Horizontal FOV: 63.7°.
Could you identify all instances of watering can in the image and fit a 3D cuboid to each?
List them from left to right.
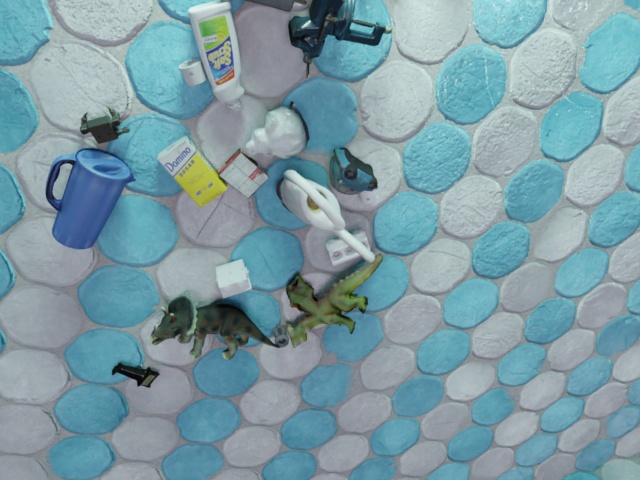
[{"bbox_3d":[0.004,-0.071,1.405,0.104,0.227,0.342,-47,121,-7],"label":"watering can"}]

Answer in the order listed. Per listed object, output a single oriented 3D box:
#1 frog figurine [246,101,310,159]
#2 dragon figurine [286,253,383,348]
[{"bbox_3d":[-0.113,-0.266,1.324,0.160,0.125,0.134,-26,143,-13],"label":"frog figurine"},{"bbox_3d":[0.014,0.178,1.620,0.242,0.124,0.404,18,112,-14],"label":"dragon figurine"}]
